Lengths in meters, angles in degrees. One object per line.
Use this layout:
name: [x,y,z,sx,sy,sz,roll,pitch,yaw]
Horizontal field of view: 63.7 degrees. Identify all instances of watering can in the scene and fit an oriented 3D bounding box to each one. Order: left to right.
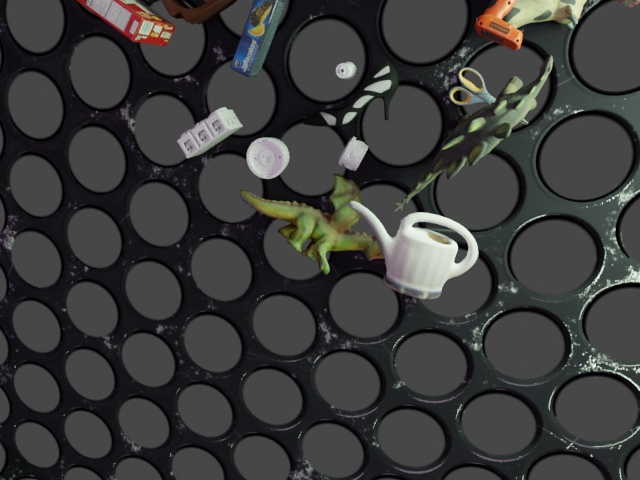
watering can: [0.219,0.028,1.311,0.348,0.105,0.221,15,109,1]

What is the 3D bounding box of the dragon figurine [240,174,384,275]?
dragon figurine: [0.004,-0.069,1.373,0.410,0.122,0.242,42,94,-1]
